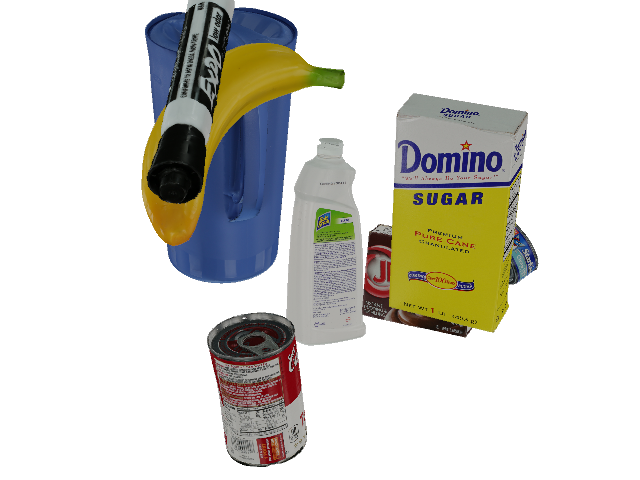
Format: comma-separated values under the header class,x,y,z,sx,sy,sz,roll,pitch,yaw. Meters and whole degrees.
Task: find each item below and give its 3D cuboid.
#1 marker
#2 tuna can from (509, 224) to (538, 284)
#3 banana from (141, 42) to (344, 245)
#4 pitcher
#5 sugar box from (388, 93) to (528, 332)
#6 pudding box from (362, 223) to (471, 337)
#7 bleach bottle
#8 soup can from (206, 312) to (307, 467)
class,x,y,z,sx,sy,sz,roll,pitch,yaw
marker,-0.046,-0.056,0.393,0.020,0.020,0.121,0,43,2
tuna can,0.218,0.010,1.274,0.033,0.086,0.086,-35,9,-13
banana,-0.056,-0.069,0.616,0.070,0.037,0.197,21,44,19
pitcher,-0.088,-0.081,0.980,0.145,0.243,0.149,14,32,19
sugar box,0.104,-0.020,0.827,0.093,0.176,0.048,12,35,21
pudding box,0.101,0.038,1.060,0.114,0.090,0.039,10,21,18
bleach bottle,0.012,-0.001,1.311,0.102,0.251,0.068,-7,20,-31
soup can,-0.048,0.117,0.835,0.068,0.102,0.068,-5,25,2
